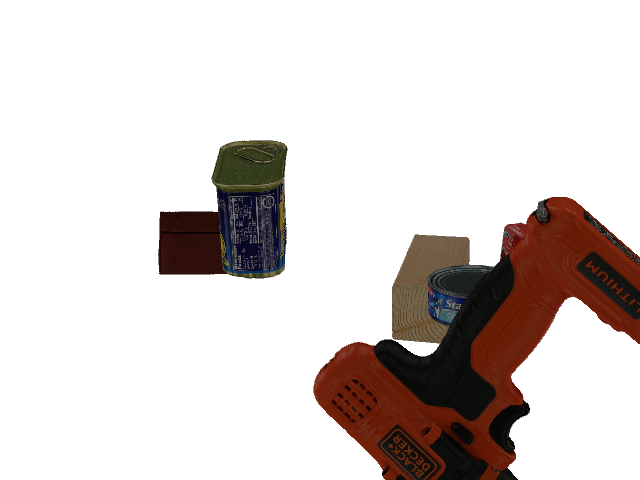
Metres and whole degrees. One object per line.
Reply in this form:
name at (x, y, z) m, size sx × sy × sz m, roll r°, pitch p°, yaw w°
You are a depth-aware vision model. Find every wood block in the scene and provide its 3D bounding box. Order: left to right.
wood block at (0.170, 0.070, 1.620) m, size 0.091 × 0.090 × 0.206 m, roll 4°, pitch 22°, yaw 13°

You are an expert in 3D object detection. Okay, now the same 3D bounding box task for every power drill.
power drill at (0.115, 0.084, 0.586) m, size 0.184 × 0.188 × 0.057 m, roll 43°, pitch 15°, yaw 1°

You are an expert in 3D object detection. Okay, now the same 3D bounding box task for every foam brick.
foam brick at (-0.134, 0.002, 1.141) m, size 0.078 × 0.051 × 0.053 m, roll 0°, pitch 25°, yaw -10°

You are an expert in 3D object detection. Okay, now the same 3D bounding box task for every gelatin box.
gelatin box at (0.229, 0.035, 1.183) m, size 0.030 × 0.089 × 0.073 m, roll -9°, pitch 30°, yaw -22°

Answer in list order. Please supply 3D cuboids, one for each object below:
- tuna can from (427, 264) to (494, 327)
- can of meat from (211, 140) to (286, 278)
tuna can at (0.138, 0.050, 0.950) m, size 0.086 × 0.034 × 0.086 m, roll 0°, pitch 17°, yaw 0°
can of meat at (-0.056, -0.027, 0.883) m, size 0.057 × 0.084 × 0.102 m, roll -1°, pitch 25°, yaw 1°
